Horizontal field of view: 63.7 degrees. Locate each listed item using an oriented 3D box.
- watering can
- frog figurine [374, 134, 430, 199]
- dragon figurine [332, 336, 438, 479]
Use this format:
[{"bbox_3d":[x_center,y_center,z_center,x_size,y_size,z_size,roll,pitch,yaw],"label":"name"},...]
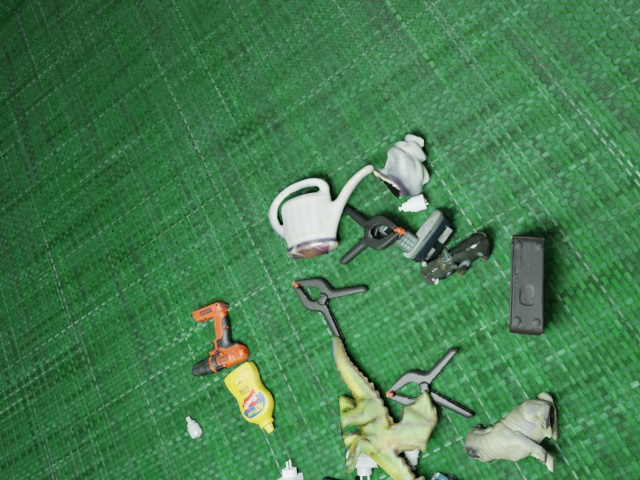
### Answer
[{"bbox_3d":[0.004,-0.071,1.416,0.345,0.103,0.227,-16,75,28],"label":"watering can"},{"bbox_3d":[0.237,-0.199,1.361,0.137,0.123,0.160,40,86,-10],"label":"frog figurine"},{"bbox_3d":[0.162,0.427,1.256,0.242,0.120,0.417,-8,68,6],"label":"dragon figurine"}]
